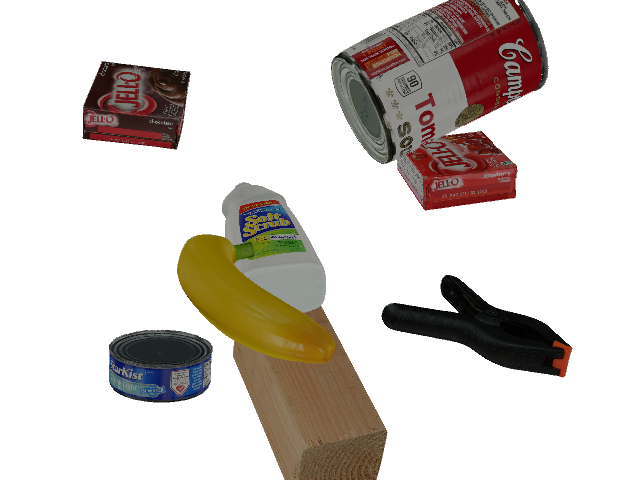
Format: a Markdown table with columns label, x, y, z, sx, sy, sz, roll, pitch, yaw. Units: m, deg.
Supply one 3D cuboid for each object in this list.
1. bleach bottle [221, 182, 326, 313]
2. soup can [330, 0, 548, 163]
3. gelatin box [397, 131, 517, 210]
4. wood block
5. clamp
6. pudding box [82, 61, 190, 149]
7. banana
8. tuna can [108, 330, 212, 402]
| label | x | y | z | sx | sy | sz | roll | pitch | yaw |
| --- | --- | --- | --- | --- | --- | --- | --- | --- | --- |
| bleach bottle | -0.071 | -0.002 | 1.226 | 0.102 | 0.068 | 0.251 | -7 | 29 | -14 |
| soup can | 0.065 | -0.094 | 0.596 | 0.102 | 0.068 | 0.068 | -27 | 5 | -10 |
| gelatin box | 0.105 | -0.057 | 0.835 | 0.073 | 0.030 | 0.089 | -7 | 25 | -8 |
| wood block | -0.016 | 0.157 | 1.111 | 0.090 | 0.090 | 0.206 | -9 | 43 | -19 |
| clamp | 0.155 | 0.077 | 0.994 | 0.172 | 0.039 | 0.120 | 20 | 32 | 23 |
| pudding box | -0.176 | -0.131 | 1.027 | 0.090 | 0.039 | 0.113 | 7 | 29 | -5 |
| banana | -0.052 | 0.030 | 0.687 | 0.069 | 0.037 | 0.198 | -6 | 22 | -17 |
| tuna can | -0.134 | 0.104 | 0.890 | 0.086 | 0.034 | 0.086 | 4 | 14 | -1 |
